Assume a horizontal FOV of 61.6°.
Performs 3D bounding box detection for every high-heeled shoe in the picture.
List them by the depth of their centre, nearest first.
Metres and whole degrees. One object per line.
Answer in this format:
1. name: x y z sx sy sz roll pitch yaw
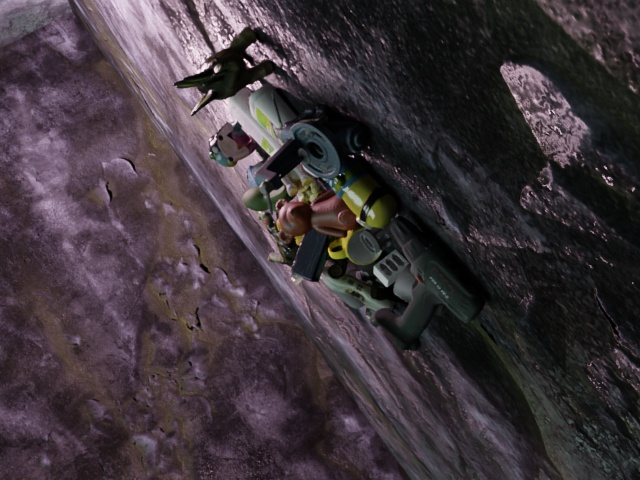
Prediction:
1. high-heeled shoe: 0.132 0.077 1.363 0.145 0.086 0.248 12 167 22

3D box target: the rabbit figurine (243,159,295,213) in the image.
1. rabbit figurine: -0.115 -0.124 1.416 0.159 0.170 0.121 40 161 45

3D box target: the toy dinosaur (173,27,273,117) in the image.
1. toy dinosaur: -0.202 -0.346 1.130 0.105 0.198 0.471 54 168 -12

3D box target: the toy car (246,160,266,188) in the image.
1. toy car: -0.145 -0.179 1.559 0.162 0.109 0.102 59 146 28

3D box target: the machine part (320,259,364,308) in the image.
1. machine part: 0.071 0.123 1.502 0.079 0.079 0.243 38 174 47

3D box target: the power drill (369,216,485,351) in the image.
1. power drill: 0.180 0.094 1.020 0.232 0.207 0.086 42 -153 17

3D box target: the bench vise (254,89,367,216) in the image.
1. bench vise: -0.041 -0.165 0.989 0.224 0.240 0.128 23 146 34

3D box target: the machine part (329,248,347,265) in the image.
1. machine part: 0.029 0.068 1.636 0.179 0.056 0.179 50 165 19

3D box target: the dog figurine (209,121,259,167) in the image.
1. dog figurine: -0.269 -0.268 1.585 0.108 0.191 0.219 50 151 -10

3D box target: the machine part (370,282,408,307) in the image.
1. machine part: 0.178 0.132 1.228 0.139 0.039 0.084 18 -177 -21

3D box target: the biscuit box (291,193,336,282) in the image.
1. biscuit box: -0.003 -0.004 1.263 0.063 0.202 0.059 21 -179 20

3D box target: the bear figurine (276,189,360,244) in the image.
1. bear figurine: -0.010 -0.063 1.170 0.132 0.196 0.120 56 -150 -73

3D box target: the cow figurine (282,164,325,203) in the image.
1. cow figurine: -0.046 -0.142 1.296 0.098 0.068 0.167 56 -171 18

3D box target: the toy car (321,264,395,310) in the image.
1. toy car: 0.087 0.117 1.301 0.202 0.056 0.073 25 162 9

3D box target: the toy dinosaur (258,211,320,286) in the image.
1. toy dinosaur: -0.099 0.001 1.786 0.192 0.131 0.404 25 146 39

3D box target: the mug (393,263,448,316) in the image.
1. mug: 0.215 0.112 1.097 0.107 0.081 0.109 35 154 32

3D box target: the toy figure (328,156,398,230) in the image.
1. toy figure: 0.075 -0.099 1.051 0.180 0.082 0.089 54 166 10

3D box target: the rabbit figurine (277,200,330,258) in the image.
1. rabbit figurine: -0.012 -0.017 1.490 0.163 0.122 0.173 28 158 32

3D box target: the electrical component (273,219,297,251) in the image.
1. electrical component: -0.071 -0.046 1.571 0.058 0.115 0.134 43 164 30

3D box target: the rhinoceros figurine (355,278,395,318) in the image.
1. rhinoceros figurine: 0.155 0.160 1.431 0.112 0.073 0.190 41 162 6
